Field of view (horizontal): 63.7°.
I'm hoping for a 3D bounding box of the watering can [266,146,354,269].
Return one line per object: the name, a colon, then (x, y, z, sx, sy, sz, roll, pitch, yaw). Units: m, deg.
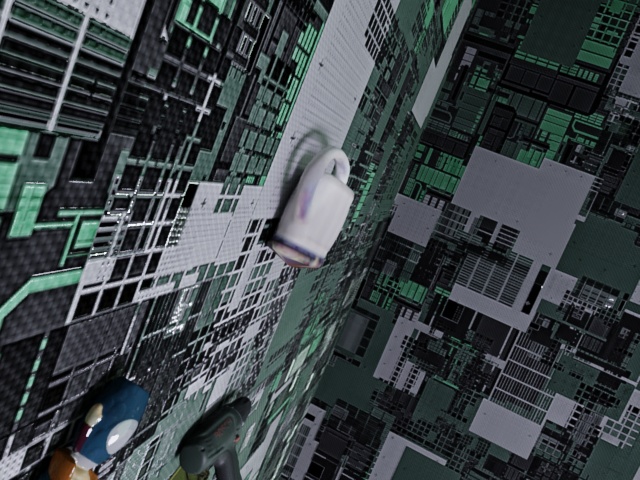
watering can: (0.003, -0.049, 0.964, 0.104, 0.225, 0.345, 25, -4, 13)
